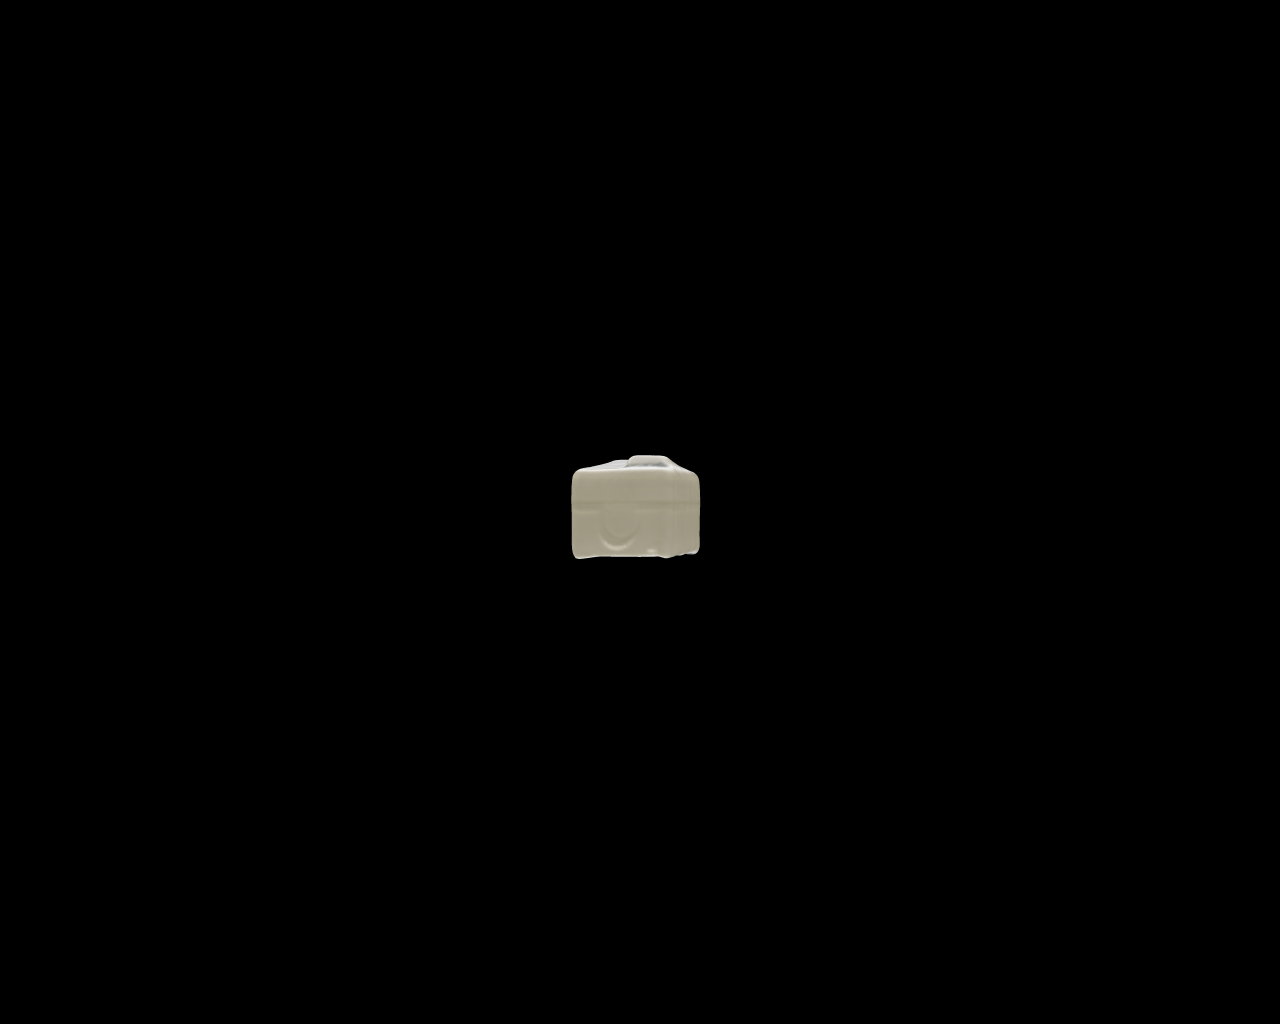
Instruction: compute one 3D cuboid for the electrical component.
[{"bbox_3d":[0.001,-0.003,0.650,0.062,0.061,0.096,0,0,15],"label":"electrical component"}]
